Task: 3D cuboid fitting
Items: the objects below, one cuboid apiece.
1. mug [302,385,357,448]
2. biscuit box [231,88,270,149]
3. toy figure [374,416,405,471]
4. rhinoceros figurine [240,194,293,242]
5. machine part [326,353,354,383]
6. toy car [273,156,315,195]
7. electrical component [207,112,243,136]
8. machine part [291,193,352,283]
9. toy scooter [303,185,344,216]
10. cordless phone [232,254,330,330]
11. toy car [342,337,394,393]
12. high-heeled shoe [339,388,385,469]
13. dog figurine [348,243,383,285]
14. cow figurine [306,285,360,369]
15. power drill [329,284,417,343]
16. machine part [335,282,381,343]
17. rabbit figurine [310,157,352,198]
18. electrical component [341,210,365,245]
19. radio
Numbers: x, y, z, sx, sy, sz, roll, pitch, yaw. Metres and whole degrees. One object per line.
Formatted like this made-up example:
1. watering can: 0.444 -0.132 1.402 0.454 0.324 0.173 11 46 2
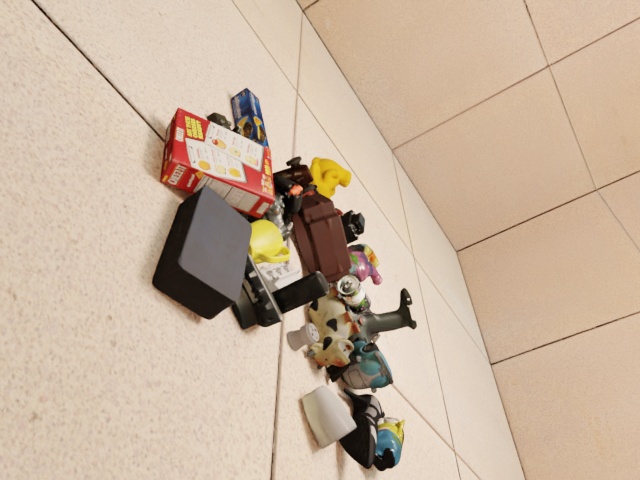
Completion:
1. mug: 0.019 0.347 1.084 0.107 0.081 0.109 58 24 14
2. biscuit box: -0.184 -0.302 1.408 0.062 0.059 0.203 35 34 -52
3. toy figure: 0.153 0.477 1.250 0.180 0.082 0.089 -35 130 -77
4. rhinoceros figurine: -0.130 -0.075 1.191 0.190 0.112 0.073 60 17 14
5. machine part: 0.046 0.273 1.265 0.039 0.084 0.139 31 19 -10
6. toy car: -0.086 -0.143 1.295 0.053 0.202 0.089 -29 104 -32
7. electrical component: -0.226 -0.267 1.284 0.102 0.045 0.078 11 56 -65
8. machine part: -0.003 -0.004 1.314 0.201 0.087 0.201 -139 -145 -69
9. toy scooter: -0.015 -0.082 1.443 0.183 0.135 0.075 64 -10 -5
10. cordless phone: -0.083 0.079 1.009 0.146 0.184 0.089 63 25 -1
11. toy car: 0.097 0.302 1.286 0.109 0.103 0.162 65 -18 -15
12. high-heeled shoe: 0.111 0.427 1.186 0.145 0.086 0.249 44 16 -25
13. dog figurine: 0.083 0.064 1.554 0.219 0.108 0.192 36 34 -47
14. cow figurine: 0.022 0.208 1.231 0.085 0.127 0.195 54 6 -39
15. power drill: 0.137 0.191 1.381 0.086 0.207 0.231 -137 -150 -71
16. machine part: 0.094 0.194 1.460 0.243 0.079 0.079 54 22 -25
17. rabbit figurine: 0.008 -0.172 1.656 0.162 0.122 0.173 46 45 -33
18. electrical component: 0.071 -0.031 1.597 0.058 0.134 0.115 56 19 -21
19. radio: -0.197 0.019 0.942 0.131 0.073 0.230 41 30 -28
